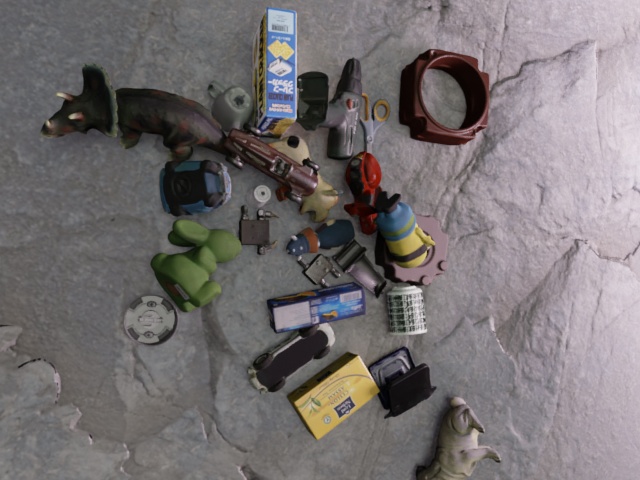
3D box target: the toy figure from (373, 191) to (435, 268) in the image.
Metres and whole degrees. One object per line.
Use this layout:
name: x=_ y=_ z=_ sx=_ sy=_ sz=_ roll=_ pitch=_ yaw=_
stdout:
toy figure: x=0.165 y=-0.018 z=1.118 sx=0.089 sy=0.082 sz=0.180 roll=-39 pitch=128 yaw=-2

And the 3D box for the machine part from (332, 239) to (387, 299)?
machine part: x=0.096 y=0.066 z=1.189 sx=0.084 sy=0.039 sz=0.139 roll=-44 pitch=98 yaw=-21

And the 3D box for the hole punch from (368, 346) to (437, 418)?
hole punch: x=0.176 y=0.311 z=1.183 sx=0.142 sy=0.092 sz=0.115 roll=-26 pitch=124 yaw=-20

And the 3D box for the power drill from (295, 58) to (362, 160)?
power drill: x=0.026 y=-0.289 z=1.124 sx=0.086 sy=0.207 sz=0.231 roll=6 pitch=93 yaw=21

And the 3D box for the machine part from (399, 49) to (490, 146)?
machine part: x=0.292 y=-0.330 z=1.255 sx=0.201 sy=0.087 sz=0.201 roll=5 pitch=85 yaw=-16

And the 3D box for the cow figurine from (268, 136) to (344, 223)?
cow figurine: x=-0.034 y=-0.128 z=1.138 sx=0.127 sy=0.085 sz=0.194 roll=-23 pitch=93 yaw=-12

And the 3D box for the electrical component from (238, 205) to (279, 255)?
electrical component: x=-0.128 y=-0.020 z=1.117 sx=0.078 sy=0.045 sz=0.102 roll=6 pitch=84 yaw=-19

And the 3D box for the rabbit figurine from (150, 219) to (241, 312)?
rabbit figurine: x=-0.239 y=0.036 z=1.060 sx=0.159 sy=0.121 sz=0.170 roll=47 pitch=56 yaw=-3

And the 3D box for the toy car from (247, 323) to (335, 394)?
toy car: x=-0.059 y=0.241 z=1.118 sx=0.202 sy=0.056 sz=0.073 roll=-33 pitch=104 yaw=-16

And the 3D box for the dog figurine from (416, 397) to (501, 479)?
dog figurine: x=0.278 y=0.466 z=1.199 sx=0.191 sy=0.121 sz=0.172 roll=-27 pitch=60 yaw=-1

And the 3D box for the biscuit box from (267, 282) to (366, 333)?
biscuit box: x=-0.006 y=0.139 z=1.126 sx=0.203 sy=0.063 sz=0.059 roll=-10 pitch=101 yaw=-15

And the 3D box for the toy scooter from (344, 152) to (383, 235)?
toy scooter: x=0.089 y=-0.101 z=1.149 sx=0.075 sy=0.135 sz=0.183 roll=-5 pitch=91 yaw=24

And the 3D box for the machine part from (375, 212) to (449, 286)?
machine part: x=0.210 y=0.019 z=1.220 sx=0.179 sy=0.056 sz=0.179 roll=2 pitch=85 yaw=-17

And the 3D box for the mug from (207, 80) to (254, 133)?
mug: x=-0.179 y=-0.280 z=1.086 sx=0.081 sy=0.107 sz=0.109 roll=-42 pitch=101 yaw=-18

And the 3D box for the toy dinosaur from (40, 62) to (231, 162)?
toy dinosaur: x=-0.290 y=-0.223 z=1.002 sx=0.405 sy=0.192 sz=0.131 roll=7 pitch=87 yaw=-17

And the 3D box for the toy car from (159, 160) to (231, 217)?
toy car: x=-0.231 y=-0.106 z=1.054 sx=0.103 sy=0.162 sz=0.109 roll=-15 pitch=97 yaw=-62

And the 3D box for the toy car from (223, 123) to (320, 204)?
toy car: x=-0.092 y=-0.149 z=1.051 sx=0.202 sy=0.053 sz=0.089 roll=31 pitch=91 yaw=-19

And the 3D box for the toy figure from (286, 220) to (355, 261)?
toy figure: x=-0.002 y=-0.002 z=1.152 sx=0.154 sy=0.058 sz=0.064 roll=-16 pitch=85 yaw=-14

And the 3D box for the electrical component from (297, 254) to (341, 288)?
electrical component: x=-0.003 y=0.062 z=1.164 sx=0.094 sy=0.021 sz=0.063 roll=44 pitch=75 yaw=-10

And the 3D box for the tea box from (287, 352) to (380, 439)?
tea box: x=0.028 y=0.324 z=1.133 sx=0.170 sy=0.068 sz=0.098 roll=-34 pitch=97 yaw=-18
